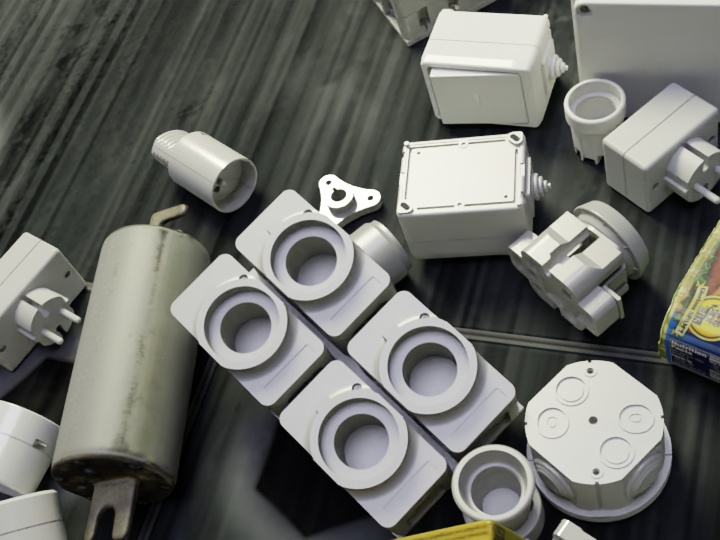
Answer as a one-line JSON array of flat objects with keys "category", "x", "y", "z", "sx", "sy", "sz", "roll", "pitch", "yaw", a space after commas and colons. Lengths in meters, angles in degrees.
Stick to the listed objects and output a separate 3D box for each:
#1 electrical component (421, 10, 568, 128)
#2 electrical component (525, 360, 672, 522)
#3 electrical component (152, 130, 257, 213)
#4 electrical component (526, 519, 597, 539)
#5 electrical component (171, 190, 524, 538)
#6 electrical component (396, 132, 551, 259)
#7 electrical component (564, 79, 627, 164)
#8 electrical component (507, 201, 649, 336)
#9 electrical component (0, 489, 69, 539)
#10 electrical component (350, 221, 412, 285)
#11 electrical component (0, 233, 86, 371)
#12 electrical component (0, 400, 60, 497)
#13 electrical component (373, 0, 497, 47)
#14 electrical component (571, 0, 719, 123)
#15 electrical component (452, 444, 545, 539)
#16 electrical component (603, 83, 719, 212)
[{"category": "electrical component", "x": 0.098, "y": -0.140, "z": 0.763, "sx": 0.096, "sy": 0.061, "sz": 0.061, "roll": 9, "pitch": 60, "yaw": 22}, {"category": "electrical component", "x": 0.131, "y": 0.094, "z": 0.597, "sx": 0.080, "sy": 0.051, "sz": 0.080, "roll": -8, "pitch": 55, "yaw": 12}, {"category": "electrical component", "x": -0.120, "y": -0.079, "z": 0.800, "sx": 0.081, "sy": 0.043, "sz": 0.043, "roll": 32, "pitch": 70, "yaw": 32}, {"category": "electrical component", "x": 0.108, "y": 0.169, "z": 0.559, "sx": 0.081, "sy": 0.042, "sz": 0.063, "roll": 29, "pitch": 67, "yaw": 31}, {"category": "electrical component", "x": -0.010, "y": 0.051, "z": 0.631, "sx": 0.186, "sy": 0.060, "sz": 0.105, "roll": 42, "pitch": 83, "yaw": 20}, {"category": "electrical component", "x": 0.078, "y": -0.046, "z": 0.705, "sx": 0.096, "sy": 0.061, "sz": 0.061, "roll": -3, "pitch": 56, "yaw": 15}, {"category": "electrical component", "x": 0.160, "y": -0.099, "z": 0.726, "sx": 0.040, "sy": 0.046, "sz": 0.040, "roll": -8, "pitch": 54, "yaw": 12}, {"category": "electrical component", "x": 0.139, "y": -0.005, "z": 0.661, "sx": 0.057, "sy": 0.058, "sz": 0.078, "roll": -40, "pitch": 54, "yaw": -8}, {"category": "electrical component", "x": -0.241, "y": 0.187, "z": 0.650, "sx": 0.138, "sy": 0.052, "sz": 0.073, "roll": -17, "pitch": 79, "yaw": 6}, {"category": "electrical component", "x": 0.000, "y": 0.000, "z": 0.707, "sx": 0.055, "sy": 0.045, "sz": 0.045, "roll": -38, "pitch": 54, "yaw": -10}, {"category": "electrical component", "x": -0.228, "y": 0.029, "z": 0.757, "sx": 0.076, "sy": 0.047, "sz": 0.083, "roll": 24, "pitch": 66, "yaw": 30}, {"category": "electrical component", "x": -0.225, "y": 0.116, "z": 0.692, "sx": 0.055, "sy": 0.055, "sz": 0.047, "roll": 10, "pitch": 64, "yaw": 23}, {"category": "electrical component", "x": 0.091, "y": -0.272, "z": 0.858, "sx": 0.186, "sy": 0.060, "sz": 0.105, "roll": -28, "pitch": 53, "yaw": -3}, {"category": "electrical component", "x": 0.202, "y": -0.155, "z": 0.713, "sx": 0.109, "sy": 0.108, "sz": 0.056, "roll": 6, "pitch": 56, "yaw": 21}, {"category": "electrical component", "x": 0.077, "y": 0.127, "z": 0.589, "sx": 0.045, "sy": 0.055, "sz": 0.045, "roll": -8, "pitch": 55, "yaw": 12}, {"category": "electrical component", "x": 0.207, "y": -0.069, "z": 0.690, "sx": 0.066, "sy": 0.047, "sz": 0.077, "roll": -39, "pitch": 54, "yaw": -11}]
